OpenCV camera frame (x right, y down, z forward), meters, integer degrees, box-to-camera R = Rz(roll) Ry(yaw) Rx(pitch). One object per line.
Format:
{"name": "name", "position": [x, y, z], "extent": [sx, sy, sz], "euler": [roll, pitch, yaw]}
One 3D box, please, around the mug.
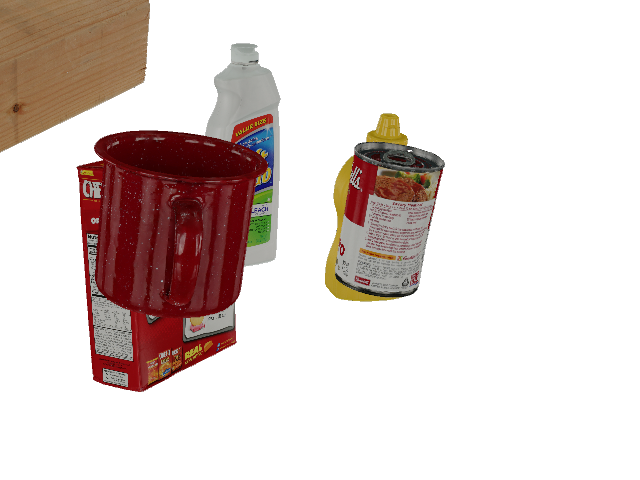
{"name": "mug", "position": [-0.077, -0.005, 0.574], "extent": [0.093, 0.081, 0.117], "euler": [3, 20, -17]}

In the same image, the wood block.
{"name": "wood block", "position": [-0.250, -0.155, 0.912], "extent": [0.090, 0.091, 0.205], "euler": [31, 42, 22]}

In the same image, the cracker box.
{"name": "cracker box", "position": [-0.157, 0.020, 1.050], "extent": [0.072, 0.214, 0.163], "euler": [6, 15, 29]}

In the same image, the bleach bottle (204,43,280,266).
{"name": "bleach bottle", "position": [-0.096, -0.097, 1.218], "extent": [0.102, 0.251, 0.068], "euler": [-7, 21, -26]}

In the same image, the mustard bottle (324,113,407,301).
{"name": "mustard bottle", "position": [0.060, -0.035, 1.086], "extent": [0.096, 0.192, 0.058], "euler": [-2, 22, -17]}

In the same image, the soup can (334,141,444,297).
{"name": "soup can", "position": [0.051, -0.016, 0.804], "extent": [0.068, 0.102, 0.068], "euler": [8, 19, -3]}
